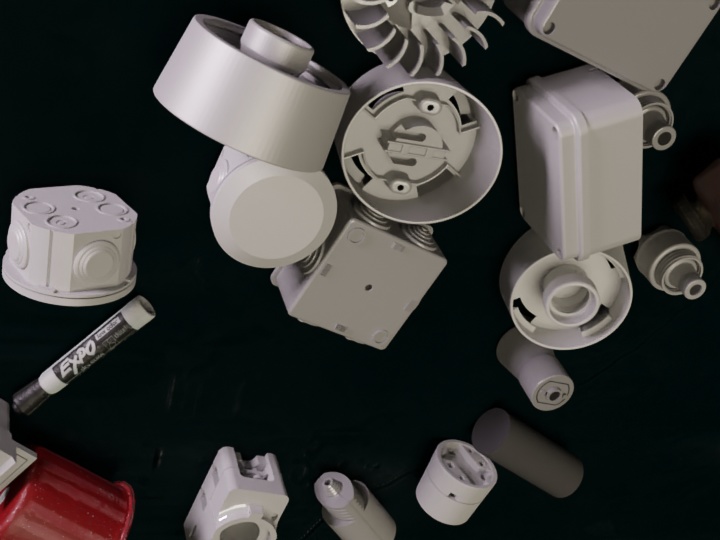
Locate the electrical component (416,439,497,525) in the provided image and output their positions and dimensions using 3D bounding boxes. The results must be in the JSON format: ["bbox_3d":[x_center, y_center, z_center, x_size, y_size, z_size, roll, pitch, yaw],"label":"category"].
[{"bbox_3d":[0.078,0.175,0.885,0.055,0.055,0.047,12,121,-25],"label":"electrical component"}]

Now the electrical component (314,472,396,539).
[{"bbox_3d":[-0.007,0.195,0.876,0.043,0.043,0.081,-31,127,4],"label":"electrical component"}]

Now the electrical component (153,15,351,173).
[{"bbox_3d":[-0.057,-0.108,0.619,0.108,0.108,0.060,18,109,-28],"label":"electrical component"}]

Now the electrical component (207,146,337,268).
[{"bbox_3d":[-0.059,-0.046,0.692,0.080,0.051,0.080,-9,125,-13],"label":"electrical component"}]

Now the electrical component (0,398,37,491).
[{"bbox_3d":[-0.263,0.111,0.723,0.042,0.063,0.081,-41,126,10],"label":"electrical component"}]

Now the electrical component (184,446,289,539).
[{"bbox_3d":[-0.097,0.192,0.837,0.050,0.055,0.089,14,117,-26],"label":"electrical component"}]

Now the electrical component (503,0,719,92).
[{"bbox_3d":[0.159,-0.170,0.676,0.113,0.057,0.078,19,115,-28],"label":"electrical component"}]

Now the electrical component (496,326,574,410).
[{"bbox_3d":[0.137,0.077,0.830,0.044,0.065,0.044,-9,125,-13],"label":"electrical component"}]

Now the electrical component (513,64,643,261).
[{"bbox_3d":[0.146,-0.072,0.725,0.057,0.078,0.113,-17,126,-10],"label":"electrical component"}]

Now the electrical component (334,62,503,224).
[{"bbox_3d":[0.034,-0.083,0.688,0.099,0.064,0.099,-10,127,-13],"label":"electrical component"}]

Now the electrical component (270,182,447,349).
[{"bbox_3d":[0.000,0.000,0.744,0.100,0.048,0.099,23,113,-29],"label":"electrical component"}]

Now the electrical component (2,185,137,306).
[{"bbox_3d":[-0.176,-0.015,0.658,0.080,0.080,0.051,2,116,-20],"label":"electrical component"}]

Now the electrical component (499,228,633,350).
[{"bbox_3d":[0.155,0.009,0.806,0.099,0.064,0.099,-1,123,-1],"label":"electrical component"}]

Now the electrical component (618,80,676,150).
[{"bbox_3d":[0.191,-0.102,0.729,0.043,0.062,0.043,-9,125,-13],"label":"electrical component"}]

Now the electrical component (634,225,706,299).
[{"bbox_3d":[0.238,-0.002,0.812,0.043,0.062,0.043,-9,125,-12],"label":"electrical component"}]
